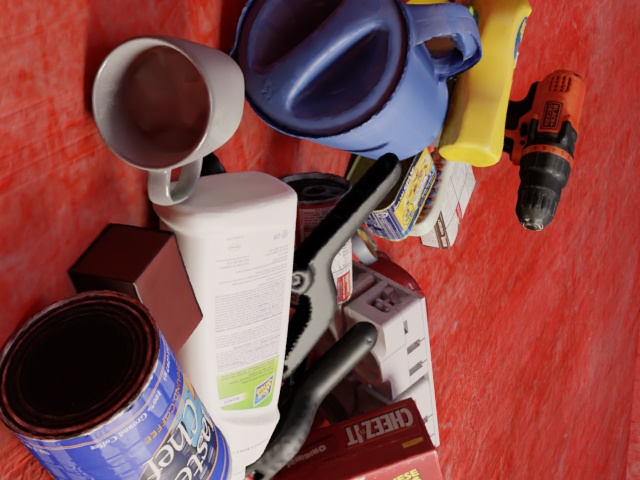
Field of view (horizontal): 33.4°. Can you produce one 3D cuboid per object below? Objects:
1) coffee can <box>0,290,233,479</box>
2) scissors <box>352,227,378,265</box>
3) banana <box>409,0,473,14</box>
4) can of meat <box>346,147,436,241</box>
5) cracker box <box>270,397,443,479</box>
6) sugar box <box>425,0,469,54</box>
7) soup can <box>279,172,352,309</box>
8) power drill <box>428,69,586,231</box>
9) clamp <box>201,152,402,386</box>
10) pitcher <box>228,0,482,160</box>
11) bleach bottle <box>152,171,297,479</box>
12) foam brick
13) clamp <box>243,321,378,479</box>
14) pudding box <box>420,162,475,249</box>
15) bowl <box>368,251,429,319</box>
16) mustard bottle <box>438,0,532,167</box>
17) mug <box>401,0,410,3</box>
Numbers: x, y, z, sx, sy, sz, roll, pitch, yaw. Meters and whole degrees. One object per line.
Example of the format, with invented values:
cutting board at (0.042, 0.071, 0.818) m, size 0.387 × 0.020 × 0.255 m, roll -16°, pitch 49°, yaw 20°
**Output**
coffee can at (-0.123, 0.113, 0.654) m, size 0.102 × 0.103 × 0.140 m, roll -64°, pitch 150°, yaw -33°
scissors at (0.029, -0.018, 1.028) m, size 0.096 × 0.016 × 0.201 m, roll 56°, pitch 6°, yaw -4°
banana at (0.081, -0.275, 0.982) m, size 0.037 × 0.070 × 0.198 m, roll 29°, pitch 42°, yaw -71°
can of meat at (0.073, -0.059, 1.064) m, size 0.102 × 0.058 × 0.084 m, roll -64°, pitch 154°, yaw -14°
cracker box at (0.033, 0.251, 0.971) m, size 0.072 × 0.164 × 0.213 m, roll -112°, pitch -176°, yaw -46°
sugar box at (0.104, -0.270, 1.026) m, size 0.048 × 0.093 × 0.176 m, roll -3°, pitch 100°, yaw -64°
soup can at (-0.006, 0.001, 0.910) m, size 0.068 × 0.069 × 0.102 m, roll -41°, pitch 134°, yaw -55°
power drill at (0.175, -0.100, 1.125) m, size 0.057 × 0.188 × 0.184 m, roll 60°, pitch 44°, yaw -56°
clamp at (-0.016, 0.020, 0.854) m, size 0.164 × 0.036 × 0.210 m, roll -7°, pitch 118°, yaw -20°
pitcher at (0.043, -0.133, 0.864) m, size 0.145 × 0.149 × 0.242 m, roll -59°, pitch 164°, yaw 7°
bleach bottle at (-0.073, 0.079, 0.789) m, size 0.102 × 0.068 × 0.251 m, roll -12°, pitch 118°, yaw -34°
foam brick at (-0.119, 0.036, 0.697) m, size 0.051 × 0.053 × 0.078 m, roll -58°, pitch 145°, yaw -41°
clamp at (-0.018, 0.133, 0.890) m, size 0.039 × 0.120 × 0.171 m, roll 37°, pitch 59°, yaw -19°
pudding box at (0.146, -0.059, 1.255) m, size 0.090 × 0.039 × 0.113 m, roll 67°, pitch 38°, yaw -48°
bowl at (0.074, 0.094, 1.132) m, size 0.161 × 0.055 × 0.162 m, roll -32°, pitch 126°, yaw -59°
mustard bottle at (0.156, -0.168, 0.984) m, size 0.096 × 0.058 × 0.191 m, roll 47°, pitch 55°, yaw -83°
mug at (0.042, -0.256, 0.920) m, size 0.117 × 0.093 × 0.081 m, roll -109°, pitch -167°, yaw -53°
